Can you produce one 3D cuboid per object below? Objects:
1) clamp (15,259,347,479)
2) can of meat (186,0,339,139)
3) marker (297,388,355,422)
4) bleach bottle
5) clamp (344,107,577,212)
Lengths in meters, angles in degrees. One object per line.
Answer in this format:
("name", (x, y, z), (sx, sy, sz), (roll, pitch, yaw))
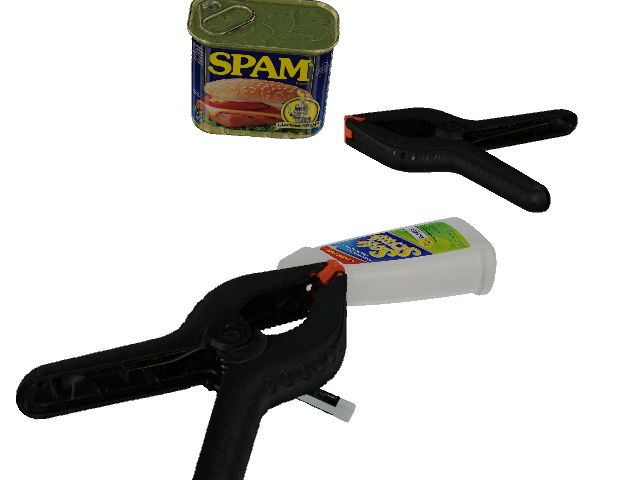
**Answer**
("clamp", (-0.038, 0.063, 0.492), (0.171, 0.039, 0.120), (-28, 51, -32))
("can of meat", (-0.042, -0.119, 0.746), (0.102, 0.057, 0.084), (4, -43, -3))
("marker", (-0.025, 0.138, 1.007), (0.121, 0.020, 0.020), (23, 5, 11))
("bleach bottle", (0.058, 0.034, 1.157), (0.250, 0.068, 0.103), (-10, 31, -21))
("clamp", (0.126, -0.090, 0.963), (0.210, 0.036, 0.164), (14, 35, 23))
